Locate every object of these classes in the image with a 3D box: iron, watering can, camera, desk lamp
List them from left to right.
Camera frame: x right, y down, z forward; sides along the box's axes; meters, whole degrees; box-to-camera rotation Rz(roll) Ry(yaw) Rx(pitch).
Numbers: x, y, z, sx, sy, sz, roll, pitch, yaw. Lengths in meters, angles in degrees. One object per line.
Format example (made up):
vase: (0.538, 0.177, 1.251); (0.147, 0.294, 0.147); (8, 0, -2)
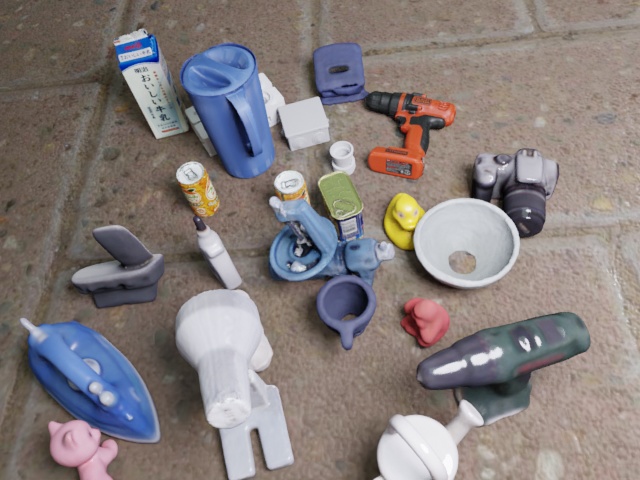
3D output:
iron: (-0.351, 0.208, 0.867); (0.257, 0.142, 0.119); (30, 66, 25)
desk lamp: (-0.117, 0.200, 0.793); (0.118, 0.214, 0.203); (-18, 56, -3)
watering can: (0.127, 0.268, 0.722); (0.100, 0.194, 0.173); (27, 65, 24)
camera: (0.331, -0.082, 0.976); (0.143, 0.101, 0.137); (5, 58, 12)

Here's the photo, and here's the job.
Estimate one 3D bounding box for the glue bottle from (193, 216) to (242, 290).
glue bottle: (-0.177, 0.014, 0.948); (0.037, 0.173, 0.078); (-35, 58, -13)

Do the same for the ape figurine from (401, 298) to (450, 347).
ape figurine: (0.161, 0.119, 0.876); (0.076, 0.092, 0.078); (-4, 57, 6)

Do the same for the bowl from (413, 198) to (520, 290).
bowl: (0.237, 0.017, 0.941); (0.167, 0.075, 0.167); (-4, 57, 6)

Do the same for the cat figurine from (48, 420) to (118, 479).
cat figurine: (-0.337, 0.312, 0.811); (0.067, 0.118, 0.127); (-27, 57, -9)

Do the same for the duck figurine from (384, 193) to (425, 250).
duck figurine: (0.148, -0.046, 0.989); (0.077, 0.086, 0.104); (-10, 56, 2)

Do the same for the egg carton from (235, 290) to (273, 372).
egg carton: (-0.143, 0.155, 0.913); (0.107, 0.069, 0.150); (-25, 57, -8)

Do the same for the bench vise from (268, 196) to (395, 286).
bench vise: (0.006, -0.007, 0.905); (0.207, 0.220, 0.121); (-14, 56, 0)

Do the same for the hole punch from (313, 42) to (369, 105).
hole punch: (0.043, -0.349, 1.201); (0.108, 0.091, 0.101); (-8, 56, 4)

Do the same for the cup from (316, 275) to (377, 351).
cup: (0.045, 0.126, 0.888); (0.091, 0.095, 0.117); (-5, 56, 6)

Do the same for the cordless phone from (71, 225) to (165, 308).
cordless phone: (-0.354, 0.031, 0.957); (0.147, 0.185, 0.094); (-12, 56, 1)

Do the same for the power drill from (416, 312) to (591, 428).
power drill: (0.234, 0.175, 0.758); (0.229, 0.209, 0.075); (-21, 56, -5)
